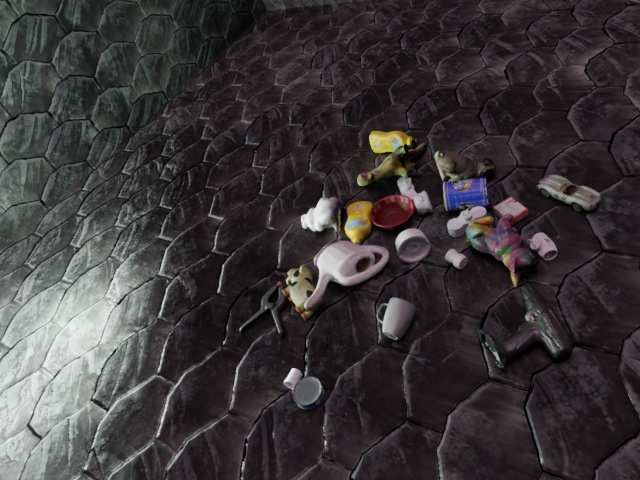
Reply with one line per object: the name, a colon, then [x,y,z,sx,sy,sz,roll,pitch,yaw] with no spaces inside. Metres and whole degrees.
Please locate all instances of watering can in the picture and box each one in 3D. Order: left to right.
watering can: [0.055,0.094,1.655,0.351,0.102,0.226,-27,29,-22]

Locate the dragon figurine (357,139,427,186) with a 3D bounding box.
dragon figurine: [0.260,-0.289,1.985,0.241,0.121,0.416,-15,11,32]

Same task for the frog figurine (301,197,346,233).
frog figurine: [0.006,-0.096,1.912,0.159,0.120,0.140,5,67,15]
